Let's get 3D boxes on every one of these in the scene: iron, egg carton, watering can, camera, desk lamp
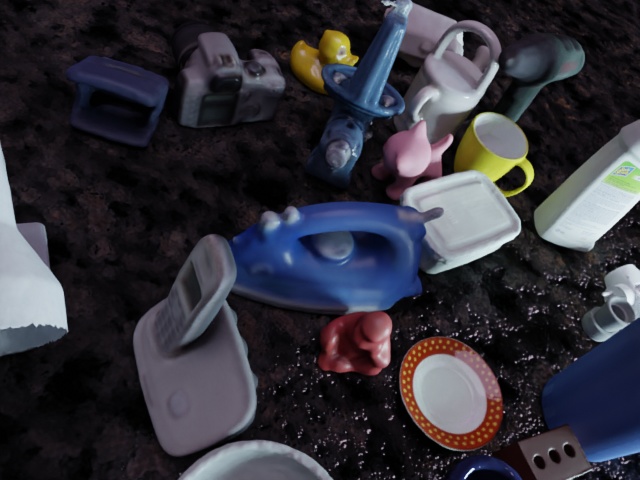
[{"bbox_3d":[0.006,0.002,0.629,0.259,0.141,0.118,1,57,-22],"label":"iron"},{"bbox_3d":[0.176,-0.346,0.988,0.150,0.069,0.107,18,52,-10],"label":"egg carton"},{"bbox_3d":[0.194,-0.235,0.838,0.101,0.194,0.173,29,51,-1],"label":"watering can"},{"bbox_3d":[-0.132,-0.233,0.763,0.143,0.100,0.136,-11,62,-28],"label":"camera"},{"bbox_3d":[-0.273,0.022,0.454,0.118,0.213,0.203,-7,60,-26],"label":"desk lamp"}]

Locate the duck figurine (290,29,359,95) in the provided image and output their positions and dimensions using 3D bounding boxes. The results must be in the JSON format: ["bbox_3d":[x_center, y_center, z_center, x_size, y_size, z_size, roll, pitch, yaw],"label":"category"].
[{"bbox_3d":[0.010,-0.277,0.861,0.104,0.086,0.077,30,51,0],"label":"duck figurine"}]

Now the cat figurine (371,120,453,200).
[{"bbox_3d":[0.129,-0.114,0.776,0.128,0.117,0.067,-19,65,-31],"label":"cat figurine"}]

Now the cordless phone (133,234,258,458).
[{"bbox_3d":[-0.100,0.092,0.495,0.094,0.185,0.147,-13,62,-29],"label":"cordless phone"}]

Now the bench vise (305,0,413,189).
[{"bbox_3d":[0.064,-0.181,0.731,0.122,0.219,0.207,9,54,-16],"label":"bench vise"}]

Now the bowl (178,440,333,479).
[{"bbox_3d":[-0.058,0.257,0.468,0.168,0.074,0.167,11,54,-15],"label":"bowl"}]

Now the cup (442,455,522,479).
[{"bbox_3d":[0.137,0.269,0.527,0.092,0.095,0.118,19,52,-9],"label":"cup"}]

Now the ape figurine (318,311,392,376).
[{"bbox_3d":[0.045,0.104,0.606,0.077,0.092,0.076,42,52,9],"label":"ape figurine"}]

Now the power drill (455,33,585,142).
[{"bbox_3d":[0.294,-0.221,0.860,0.230,0.208,0.075,-28,70,-35],"label":"power drill"}]

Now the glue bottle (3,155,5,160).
[{"bbox_3d":[-0.349,-0.112,0.542,0.078,0.173,0.037,18,52,-10],"label":"glue bottle"}]

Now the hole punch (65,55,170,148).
[{"bbox_3d":[-0.242,-0.183,0.688,0.109,0.091,0.101,16,52,-12],"label":"hole punch"}]
